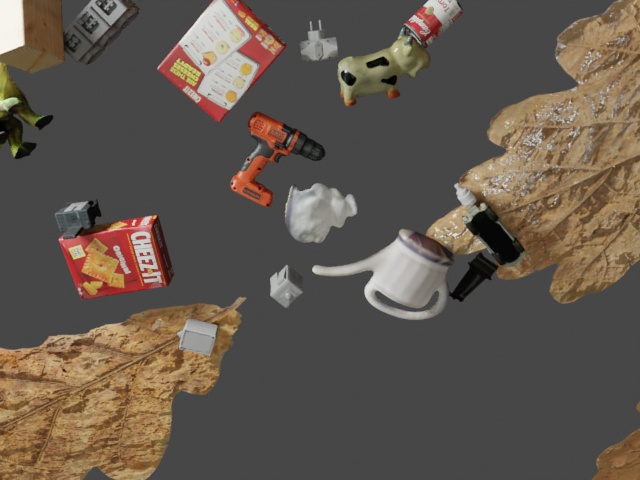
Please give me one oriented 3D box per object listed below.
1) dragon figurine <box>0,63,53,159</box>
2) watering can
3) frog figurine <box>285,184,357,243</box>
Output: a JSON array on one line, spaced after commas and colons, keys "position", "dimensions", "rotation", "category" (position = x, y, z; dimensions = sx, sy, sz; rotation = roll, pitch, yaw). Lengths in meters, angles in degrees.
[{"position": [-0.705, -0.287, 1.064], "dimensions": [0.405, 0.124, 0.243], "rotation": [-40, 91, 24], "category": "dragon figurine"}, {"position": [0.176, 0.071, 1.245], "dimensions": [0.346, 0.106, 0.221], "rotation": [25, 108, -14], "category": "watering can"}, {"position": [0.004, -0.059, 1.177], "dimensions": [0.159, 0.123, 0.137], "rotation": [5, 93, 7], "category": "frog figurine"}]
